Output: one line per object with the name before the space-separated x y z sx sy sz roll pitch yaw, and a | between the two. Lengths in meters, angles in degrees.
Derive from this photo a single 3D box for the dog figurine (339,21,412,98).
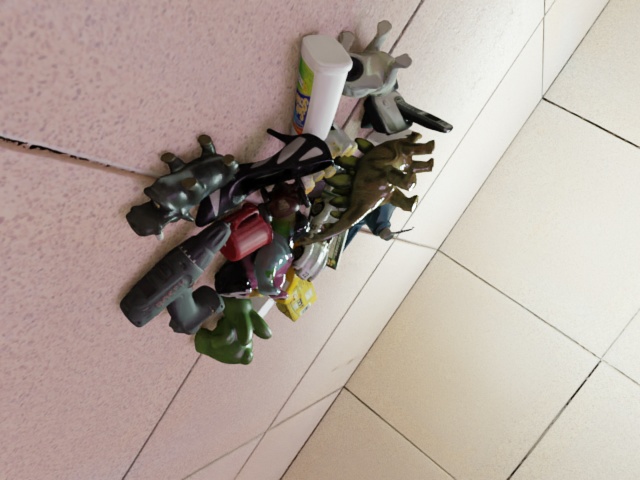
dog figurine | 0.082 -0.313 1.051 0.172 0.121 0.190 -17 172 -5

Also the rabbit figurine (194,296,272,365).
rabbit figurine | -0.193 0.186 1.189 0.121 0.159 0.170 -14 121 -46

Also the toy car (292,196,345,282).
toy car | -0.002 -0.004 1.185 0.073 0.056 0.202 44 60 -41

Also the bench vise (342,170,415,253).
bench vise | 0.083 -0.044 1.311 0.129 0.224 0.240 -17 148 -51

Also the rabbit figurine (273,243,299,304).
rabbit figurine | -0.086 0.045 1.257 0.173 0.122 0.162 -32 145 -75

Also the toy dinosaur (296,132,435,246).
toy dinosaur | 0.118 -0.125 1.158 0.471 0.199 0.104 -52 145 -43

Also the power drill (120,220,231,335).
power drill | -0.235 0.084 0.977 0.232 0.086 0.207 -41 162 -16

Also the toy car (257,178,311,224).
toy car | -0.069 -0.084 1.000 0.089 0.053 0.202 -24 -162 3

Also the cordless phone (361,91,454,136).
cordless phone | 0.200 -0.271 1.221 0.146 0.184 0.088 -27 139 -51

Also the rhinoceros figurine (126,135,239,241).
rhinoceros figurine | -0.209 -0.077 0.814 0.190 0.073 0.112 -43 168 -32

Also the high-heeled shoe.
high-heeled shoe | -0.094 -0.091 0.926 0.248 0.145 0.086 -53 159 -7

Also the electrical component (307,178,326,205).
electrical component | -0.020 -0.123 1.192 0.078 0.045 0.102 -2 129 -28

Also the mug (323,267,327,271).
mug | -0.002 0.036 1.448 0.109 0.081 0.107 -62 171 3

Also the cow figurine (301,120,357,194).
cow figurine | -0.011 -0.167 1.090 0.167 0.098 0.068 -42 172 26

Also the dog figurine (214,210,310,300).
dog figurine | -0.120 0.013 1.119 0.108 0.192 0.219 43 50 -67

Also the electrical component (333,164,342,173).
electrical component | 0.029 -0.170 1.252 0.094 0.021 0.063 -22 142 -55

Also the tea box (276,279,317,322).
tea box | -0.074 0.129 1.404 0.098 0.068 0.169 -43 148 -21
